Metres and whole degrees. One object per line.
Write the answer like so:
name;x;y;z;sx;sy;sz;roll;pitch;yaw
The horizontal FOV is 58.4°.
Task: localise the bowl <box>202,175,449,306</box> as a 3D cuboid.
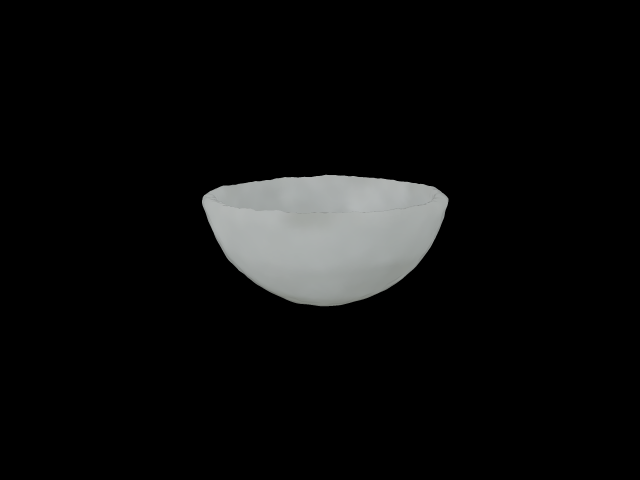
bowl;0.004;0.001;0.400;0.167;0.075;0.167;0;14;0
